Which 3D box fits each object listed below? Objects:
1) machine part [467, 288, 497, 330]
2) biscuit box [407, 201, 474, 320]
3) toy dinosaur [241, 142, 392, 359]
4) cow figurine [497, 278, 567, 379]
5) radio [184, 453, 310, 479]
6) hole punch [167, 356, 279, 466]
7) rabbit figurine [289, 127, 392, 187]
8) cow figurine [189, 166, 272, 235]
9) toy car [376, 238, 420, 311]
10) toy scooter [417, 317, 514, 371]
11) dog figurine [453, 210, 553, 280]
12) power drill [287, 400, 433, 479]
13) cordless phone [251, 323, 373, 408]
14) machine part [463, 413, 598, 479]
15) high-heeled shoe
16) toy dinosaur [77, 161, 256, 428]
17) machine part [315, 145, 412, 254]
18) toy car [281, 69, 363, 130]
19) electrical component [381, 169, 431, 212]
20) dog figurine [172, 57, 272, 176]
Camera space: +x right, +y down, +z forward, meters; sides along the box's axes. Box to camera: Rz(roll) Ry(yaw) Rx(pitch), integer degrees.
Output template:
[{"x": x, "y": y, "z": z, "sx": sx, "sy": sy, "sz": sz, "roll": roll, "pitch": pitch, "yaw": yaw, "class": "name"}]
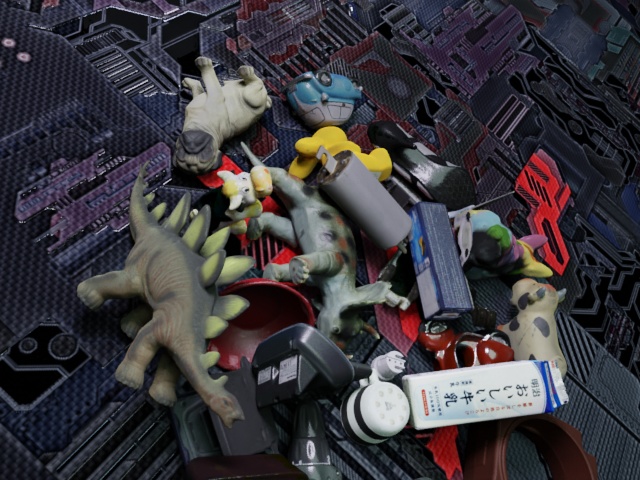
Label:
[{"x": 0.258, "y": 0.109, "z": 0.946, "sx": 0.084, "sy": 0.039, "sz": 0.139, "roll": 17, "pitch": 14, "yaw": -23, "class": "machine part"}, {"x": 0.197, "y": 0.033, "z": 0.911, "sx": 0.063, "sy": 0.059, "sz": 0.203, "roll": 4, "pitch": 61, "yaw": -20, "class": "biscuit box"}, {"x": -0.006, "y": -0.004, "z": 0.873, "sx": 0.192, "sy": 0.131, "sz": 0.405, "roll": 9, "pitch": 53, "yaw": -37, "class": "toy dinosaur"}, {"x": 0.388, "y": 0.161, "z": 0.964, "sx": 0.085, "sy": 0.127, "sz": 0.195, "roll": 10, "pitch": 61, "yaw": -26, "class": "cow figurine"}, {"x": -0.085, "y": 0.357, "z": 0.585, "sx": 0.131, "sy": 0.073, "sz": 0.229, "roll": 5, "pitch": 88, "yaw": -26, "class": "radio"}, {"x": -0.125, "y": 0.234, "z": 0.696, "sx": 0.115, "sy": 0.092, "sz": 0.142, "roll": 10, "pitch": 49, "yaw": -58, "class": "hole punch"}, {"x": 0.024, "y": -0.140, "z": 0.983, "sx": 0.162, "sy": 0.121, "sz": 0.173, "roll": -5, "pitch": 50, "yaw": -20, "class": "rabbit figurine"}, {"x": -0.138, "y": -0.059, "z": 0.798, "sx": 0.098, "sy": 0.167, "sz": 0.068, "roll": -9, "pitch": 72, "yaw": -33, "class": "cow figurine"}, {"x": 0.163, "y": 0.042, "z": 0.963, "sx": 0.073, "sy": 0.056, "sz": 0.202, "roll": 37, "pitch": 55, "yaw": 0, "class": "toy car"}, {"x": 0.245, "y": 0.207, "z": 0.897, "sx": 0.184, "sy": 0.075, "sz": 0.135, "roll": 16, "pitch": 56, "yaw": -14, "class": "toy scooter"}, {"x": 0.344, "y": 0.017, "z": 0.997, "sx": 0.219, "sy": 0.191, "sz": 0.108, "roll": 3, "pitch": 69, "yaw": -12, "class": "dog figurine"}, {"x": 0.052, "y": 0.340, "z": 0.717, "sx": 0.207, "sy": 0.086, "sz": 0.232, "roll": 19, "pitch": 57, "yaw": -21, "class": "power drill"}, {"x": 0.015, "y": 0.173, "z": 0.720, "sx": 0.184, "sy": 0.146, "sz": 0.089, "roll": 11, "pitch": 61, "yaw": -32, "class": "cordless phone"}, {"x": 0.331, "y": 0.371, "z": 0.838, "sx": 0.201, "sy": 0.087, "sz": 0.201, "roll": 29, "pitch": 53, "yaw": -11, "class": "machine part"}, {"x": 0.190, "y": -0.135, "z": 1.024, "sx": 0.248, "sy": 0.145, "sz": 0.086, "roll": 39, "pitch": 88, "yaw": -34, "class": "high-heeled shoe"}, {"x": -0.197, "y": 0.043, "z": 0.695, "sx": 0.198, "sy": 0.105, "sz": 0.472, "roll": -41, "pitch": 51, "yaw": -4, "class": "toy dinosaur"}, {"x": 0.075, "y": -0.064, "z": 0.881, "sx": 0.243, "sy": 0.079, "sz": 0.079, "roll": 44, "pitch": 49, "yaw": -26, "class": "machine part"}, {"x": 0.009, "y": -0.263, "z": 1.045, "sx": 0.161, "sy": 0.109, "sz": 0.103, "roll": -3, "pitch": 86, "yaw": -41, "class": "toy car"}, {"x": 0.182, "y": -0.111, "z": 1.062, "sx": 0.115, "sy": 0.058, "sz": 0.134, "roll": 47, "pitch": 52, "yaw": 2, "class": "electrical component"}, {"x": -0.161, "y": -0.189, "z": 0.918, "sx": 0.172, "sy": 0.121, "sz": 0.190, "roll": 4, "pitch": 74, "yaw": -20, "class": "dog figurine"}]
